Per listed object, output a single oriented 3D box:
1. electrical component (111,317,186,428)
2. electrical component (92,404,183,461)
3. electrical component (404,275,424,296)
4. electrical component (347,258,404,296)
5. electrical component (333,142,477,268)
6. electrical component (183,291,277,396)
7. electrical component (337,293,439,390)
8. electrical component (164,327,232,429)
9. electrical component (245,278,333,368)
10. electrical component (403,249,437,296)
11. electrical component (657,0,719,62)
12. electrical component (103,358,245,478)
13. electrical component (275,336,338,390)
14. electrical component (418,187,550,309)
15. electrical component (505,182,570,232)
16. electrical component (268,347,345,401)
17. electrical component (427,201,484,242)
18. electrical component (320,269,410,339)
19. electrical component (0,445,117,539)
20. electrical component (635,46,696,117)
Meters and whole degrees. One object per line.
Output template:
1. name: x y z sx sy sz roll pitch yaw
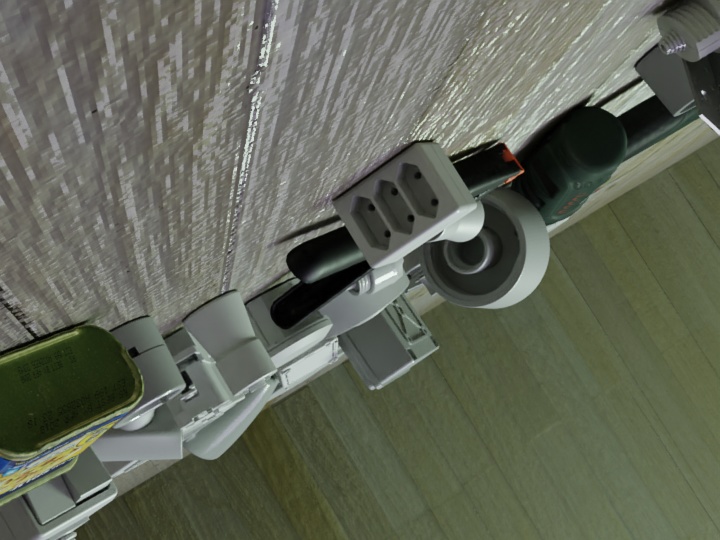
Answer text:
1. electrical component: -0.137 0.062 0.641 0.055 0.047 0.055 -31 174 -3
2. electrical component: -0.175 0.111 0.820 0.077 0.043 0.079 0 129 -8
3. electrical component: 0.053 0.006 1.156 0.055 0.048 0.066 -24 174 0
4. electrical component: 0.000 0.000 0.843 0.062 0.043 0.043 -28 173 -23
5. electrical component: 0.034 -0.041 0.654 0.066 0.047 0.077 -34 174 23
6. electrical component: -0.086 0.053 0.735 0.044 0.065 0.044 -31 174 -3
7. electrical component: 0.018 0.054 1.071 0.056 0.108 0.109 -36 173 17
8. electrical component: -0.125 0.080 0.775 0.042 0.063 0.081 -30 174 -3
9. electrical component: -0.066 0.047 0.855 0.080 0.051 0.080 -31 174 -4
10. electrical component: 0.056 -0.005 0.996 0.035 0.061 0.035 -30 175 -3
11. electrical component: 0.220 -0.156 0.658 0.081 0.043 0.043 -31 174 -2
12. electrical component: -0.175 0.126 0.935 0.109 0.056 0.109 -36 173 36
13. electrical component: -0.061 0.064 1.009 0.062 0.061 0.096 -30 166 -10
14. electrical component: 0.101 -0.018 0.921 0.108 0.108 0.060 -34 167 25
15. electrical component: 0.164 -0.057 1.113 0.061 0.061 0.096 -25 171 -46
16. electrical component: -0.086 0.100 1.173 0.109 0.056 0.109 -36 173 40
17. electrical component: 0.065 -0.041 0.849 0.044 0.044 0.065 -35 169 29
18. electrical component: -0.009 0.012 0.916 0.099 0.064 0.099 -32 -172 5
19. electrical component: -0.192 0.124 0.640 0.061 0.096 0.062 -37 173 40
20. electrical component: 0.273 -0.159 0.819 0.108 0.060 0.108 -31 174 -3
